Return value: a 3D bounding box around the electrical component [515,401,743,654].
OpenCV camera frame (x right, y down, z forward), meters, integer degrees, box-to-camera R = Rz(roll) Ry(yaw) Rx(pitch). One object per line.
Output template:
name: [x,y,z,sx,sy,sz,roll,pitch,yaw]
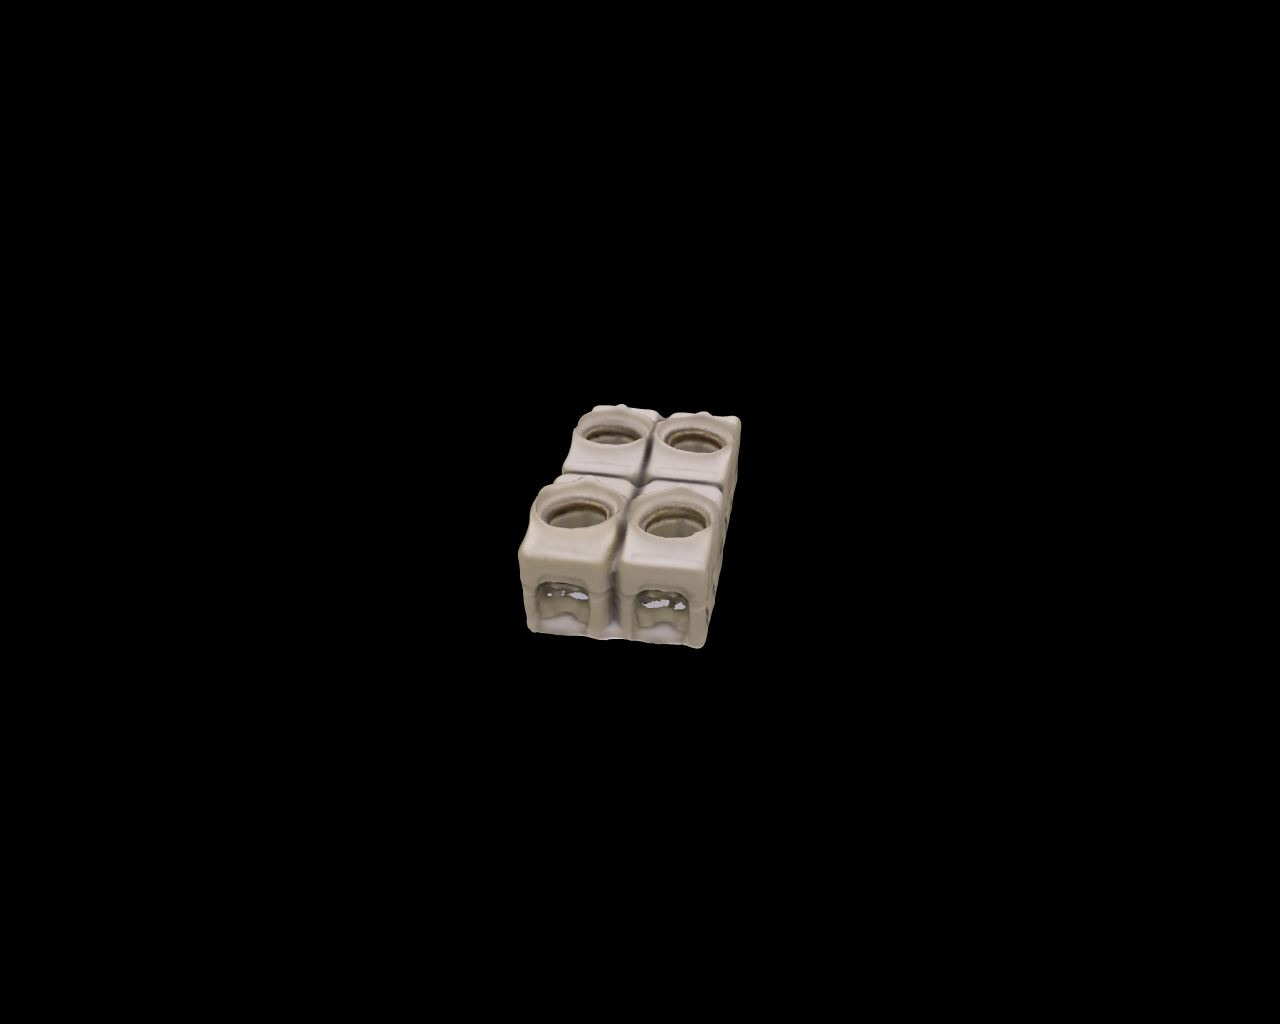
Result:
electrical component: [0.001,-0.003,0.650,0.105,0.060,0.186,6,33,9]
